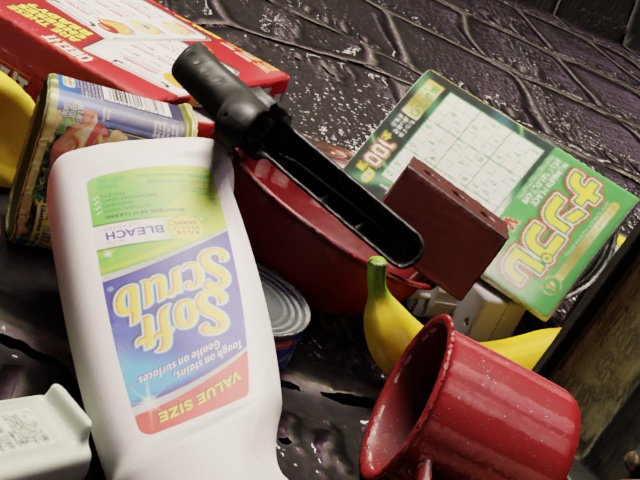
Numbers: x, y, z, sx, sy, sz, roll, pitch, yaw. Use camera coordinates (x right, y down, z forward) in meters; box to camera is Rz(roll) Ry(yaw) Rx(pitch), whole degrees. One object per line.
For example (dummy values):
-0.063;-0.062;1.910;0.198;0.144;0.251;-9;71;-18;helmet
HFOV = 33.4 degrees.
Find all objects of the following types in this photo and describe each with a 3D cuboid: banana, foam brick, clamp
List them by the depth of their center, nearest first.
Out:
-0.029;-0.062;0.639;0.164;0.036;0.210;37;6;-36;clamp
0.091;0.068;0.648;0.197;0.070;0.037;20;16;-40;banana
0.074;-0.008;0.672;0.078;0.051;0.053;36;13;0;foam brick

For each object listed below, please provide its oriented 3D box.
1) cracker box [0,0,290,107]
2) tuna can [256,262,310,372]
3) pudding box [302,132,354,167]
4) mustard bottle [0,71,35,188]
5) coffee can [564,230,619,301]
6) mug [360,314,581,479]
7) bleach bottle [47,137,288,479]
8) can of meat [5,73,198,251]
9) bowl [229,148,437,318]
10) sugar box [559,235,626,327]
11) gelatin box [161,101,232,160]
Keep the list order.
-0.146;-0.125;0.821;0.164;0.072;0.213;31;24;15;cracker box
-0.051;0.041;0.602;0.086;0.034;0.086;22;23;-10;tuna can
0.018;-0.040;0.848;0.113;0.039;0.090;18;24;-17;pudding box
-0.251;-0.112;0.670;0.192;0.058;0.096;39;-10;31;mustard bottle
0.151;-0.022;0.827;0.102;0.103;0.140;17;11;-19;coffee can
0.076;0.103;0.534;0.081;0.093;0.117;28;33;-7;mug
-0.059;0.056;0.486;0.102;0.068;0.251;-6;45;-20;bleach bottle
-0.126;-0.038;0.609;0.083;0.102;0.057;13;24;-22;can of meat
-0.005;0.001;0.687;0.162;0.055;0.162;34;13;-9;bowl
0.282;0.073;0.807;0.176;0.093;0.048;23;23;-9;sugar box
-0.084;-0.051;0.717;0.089;0.073;0.030;2;30;-46;gelatin box
